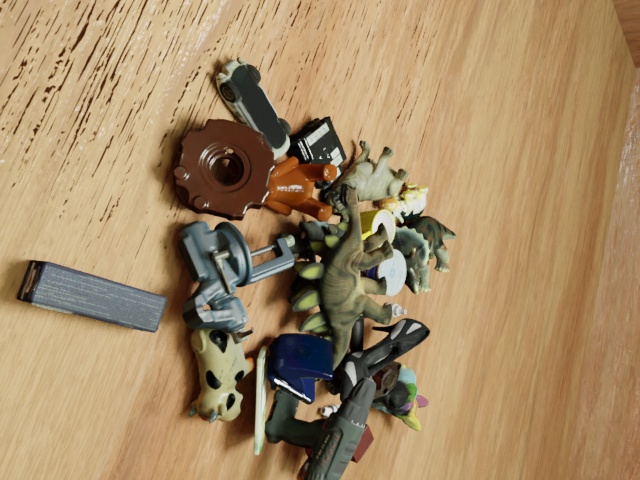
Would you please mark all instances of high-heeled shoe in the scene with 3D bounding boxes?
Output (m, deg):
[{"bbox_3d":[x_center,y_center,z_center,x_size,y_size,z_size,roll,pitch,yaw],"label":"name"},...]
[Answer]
[{"bbox_3d":[0.147,0.271,1.197,0.249,0.145,0.086,-58,138,-39],"label":"high-heeled shoe"}]

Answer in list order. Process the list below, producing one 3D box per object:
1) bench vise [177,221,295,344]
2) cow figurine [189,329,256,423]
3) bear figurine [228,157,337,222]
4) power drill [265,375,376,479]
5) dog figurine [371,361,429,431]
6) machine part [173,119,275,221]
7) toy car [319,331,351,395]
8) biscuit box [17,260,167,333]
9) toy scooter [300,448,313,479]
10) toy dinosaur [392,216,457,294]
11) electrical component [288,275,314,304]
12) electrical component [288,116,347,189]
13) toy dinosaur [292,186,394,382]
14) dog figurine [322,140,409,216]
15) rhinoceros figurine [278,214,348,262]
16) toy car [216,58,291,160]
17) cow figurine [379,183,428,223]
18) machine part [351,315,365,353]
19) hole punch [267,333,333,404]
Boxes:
[{"bbox_3d":[-0.132,0.056,0.937,0.240,0.129,0.223,-21,73,-37],"label":"bench vise"},{"bbox_3d":[-0.180,0.235,0.954,0.127,0.086,0.194,-28,115,-49],"label":"cow figurine"},{"bbox_3d":[-0.076,-0.098,1.014,0.196,0.132,0.120,-6,108,-53],"label":"bear figurine"},{"bbox_3d":[-0.003,0.359,1.065,0.086,0.208,0.232,38,68,-49],"label":"power drill"},{"bbox_3d":[0.205,0.387,1.317,0.219,0.192,0.108,37,58,-25],"label":"dog figurine"},{"bbox_3d":[-0.161,-0.119,0.914,0.179,0.056,0.179,2,84,-15],"label":"machine part"},{"bbox_3d":[0.048,0.256,1.225,0.089,0.053,0.202,-17,106,-42],"label":"toy car"},{"bbox_3d":[-0.331,0.088,0.799,0.202,0.059,0.063,28,71,-44],"label":"biscuit box"},{"bbox_3d":[0.000,0.470,1.152,0.135,0.075,0.183,-53,157,-17],"label":"toy scooter"},{"bbox_3d":[0.260,0.010,1.378,0.405,0.131,0.191,-44,136,-47],"label":"toy dinosaur"},{"bbox_3d":[-0.031,0.106,1.149,0.094,0.021,0.063,-57,130,-26],"label":"electrical component"},{"bbox_3d":[-0.005,-0.177,1.135,0.115,0.058,0.134,-42,122,-35],"label":"electrical component"},{"bbox_3d":[0.043,0.111,1.076,0.105,0.199,0.470,-93,-179,-62],"label":"toy dinosaur"},{"bbox_3d":[0.099,-0.108,1.238,0.190,0.121,0.172,-53,126,-12],"label":"dog figurine"},{"bbox_3d":[-0.002,-0.003,1.119,0.190,0.073,0.112,-2,136,-42],"label":"rhinoceros figurine"},{"bbox_3d":[-0.122,-0.242,1.008,0.073,0.056,0.201,-48,124,-26],"label":"toy car"},{"bbox_3d":[0.207,-0.082,1.365,0.167,0.068,0.098,-24,122,-42],"label":"cow figurine"},{"bbox_3d":[0.093,0.212,1.281,0.084,0.039,0.138,-8,97,-54],"label":"machine part"},{"bbox_3d":[-0.036,0.235,1.036,0.115,0.092,0.142,32,27,-17],"label":"hole punch"}]
